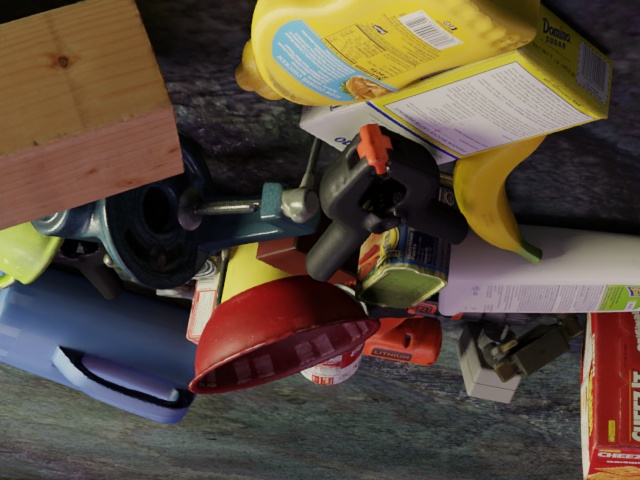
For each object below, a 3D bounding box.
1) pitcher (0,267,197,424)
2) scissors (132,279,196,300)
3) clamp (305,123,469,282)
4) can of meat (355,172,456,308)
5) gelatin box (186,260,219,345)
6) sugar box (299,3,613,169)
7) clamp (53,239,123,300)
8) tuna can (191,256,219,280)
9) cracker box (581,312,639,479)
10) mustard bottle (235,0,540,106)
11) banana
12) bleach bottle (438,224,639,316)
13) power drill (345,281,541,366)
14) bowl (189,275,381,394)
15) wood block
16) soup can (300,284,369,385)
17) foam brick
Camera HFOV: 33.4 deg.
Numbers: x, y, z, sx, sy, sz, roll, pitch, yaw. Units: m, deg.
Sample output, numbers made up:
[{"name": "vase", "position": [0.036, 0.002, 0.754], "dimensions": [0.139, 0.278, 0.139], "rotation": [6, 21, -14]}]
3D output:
[{"name": "pitcher", "position": [-0.246, 0.111, 1.161], "dimensions": [0.242, 0.145, 0.149], "rotation": [22, 158, -25]}, {"name": "scissors", "position": [-0.157, 0.048, 1.077], "dimensions": [0.096, 0.016, 0.201], "rotation": [4, 173, 31]}, {"name": "clamp", "position": [0.051, -0.025, 0.715], "dimensions": [0.120, 0.039, 0.171], "rotation": [-17, 158, -11]}, {"name": "can of meat", "position": [0.067, 0.002, 0.842], "dimensions": [0.057, 0.084, 0.102], "rotation": [13, 158, -14]}, {"name": "gelatin box", "position": [-0.096, 0.069, 1.063], "dimensions": [0.030, 0.089, 0.073], "rotation": [-4, 156, 27]}, {"name": "sugar box", "position": [0.080, -0.090, 0.661], "dimensions": [0.093, 0.048, 0.177], "rotation": [26, 156, -38]}, {"name": "clamp", "position": [-0.234, 0.009, 1.032], "dimensions": [0.164, 0.036, 0.210], "rotation": [21, 154, -30]}, {"name": "tuna can", "position": [-0.136, 0.007, 0.997], "dimensions": [0.086, 0.033, 0.086], "rotation": [7, 159, 3]}, {"name": "cracker box", "position": [0.286, 0.140, 1.005], "dimensions": [0.072, 0.164, 0.213], "rotation": [1, 158, 11]}, {"name": "mustard bottle", "position": [0.019, -0.118, 0.592], "dimensions": [0.096, 0.058, 0.192], "rotation": [27, 151, -36]}, {"name": "banana", "position": [0.129, -0.043, 0.767], "dimensions": [0.070, 0.037, 0.198], "rotation": [8, 156, 14]}, {"name": "bleach bottle", "position": [0.226, 0.029, 0.887], "dimensions": [0.251, 0.068, 0.102], "rotation": [3, 159, 6]}, {"name": "power drill", "position": [0.104, 0.068, 1.038], "dimensions": [0.184, 0.057, 0.188], "rotation": [13, 155, -3]}, {"name": "bowl", "position": [-0.035, 0.071, 0.858], "dimensions": [0.162, 0.055, 0.162], "rotation": [-19, 164, -6]}, {"name": "wood block", "position": [-0.195, -0.065, 0.641], "dimensions": [0.206, 0.091, 0.090], "rotation": [-18, 160, -10]}, {"name": "soup can", "position": [0.009, 0.089, 0.984], "dimensions": [0.068, 0.068, 0.102], "rotation": [7, 157, 2]}, {"name": "foam brick", "position": [-0.006, 0.001, 0.911], "dimensions": [0.078, 0.053, 0.051], "rotation": [26, 152, -36]}]
